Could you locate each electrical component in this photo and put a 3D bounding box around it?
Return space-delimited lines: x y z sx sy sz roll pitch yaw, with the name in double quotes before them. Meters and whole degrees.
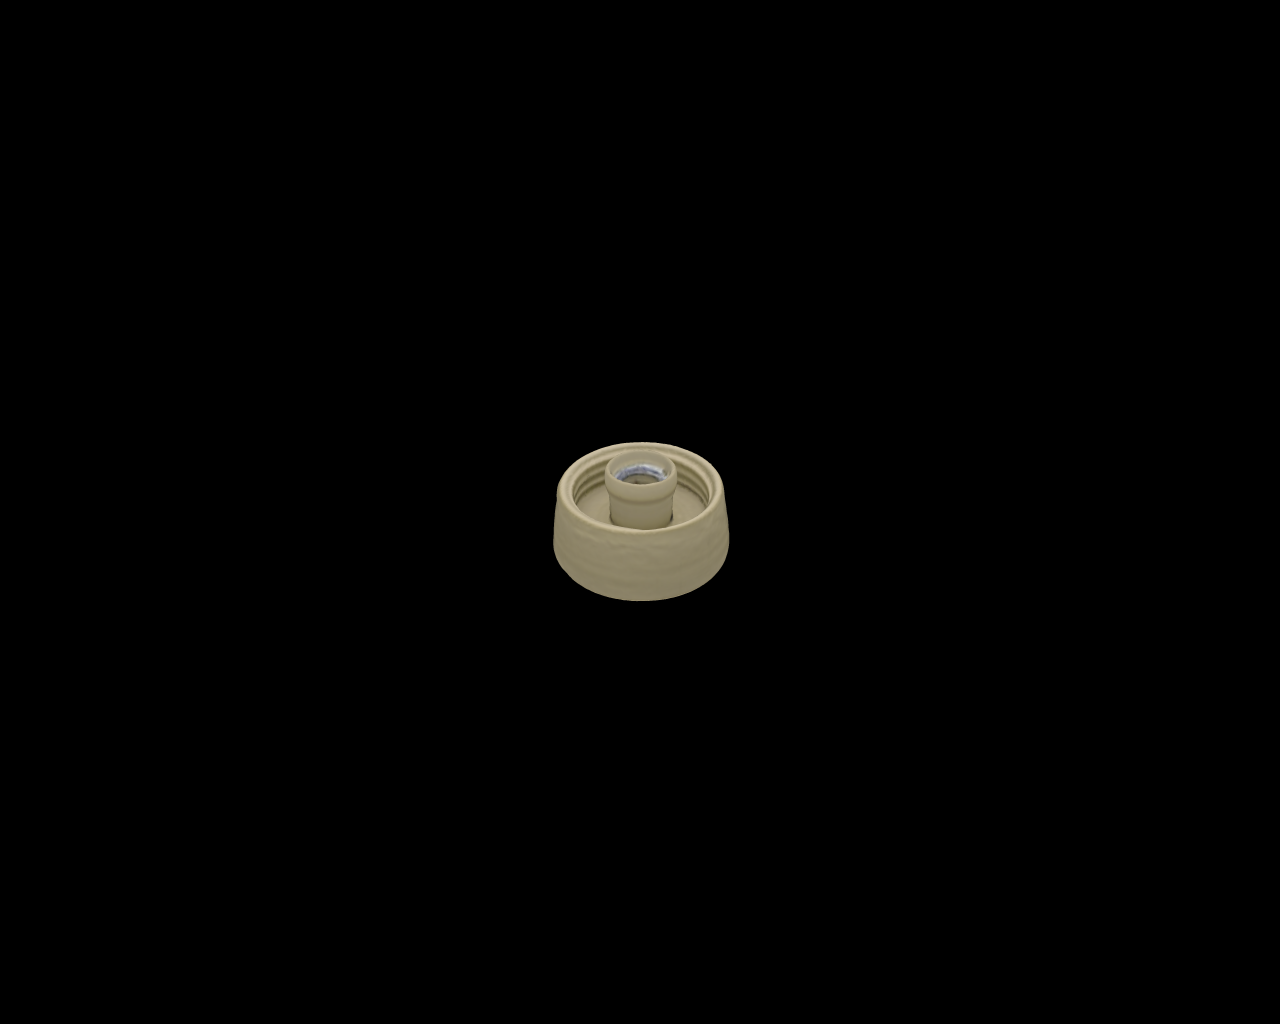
"electrical component" 0.001 -0.003 0.650 0.108 0.060 0.108 0 36 0
